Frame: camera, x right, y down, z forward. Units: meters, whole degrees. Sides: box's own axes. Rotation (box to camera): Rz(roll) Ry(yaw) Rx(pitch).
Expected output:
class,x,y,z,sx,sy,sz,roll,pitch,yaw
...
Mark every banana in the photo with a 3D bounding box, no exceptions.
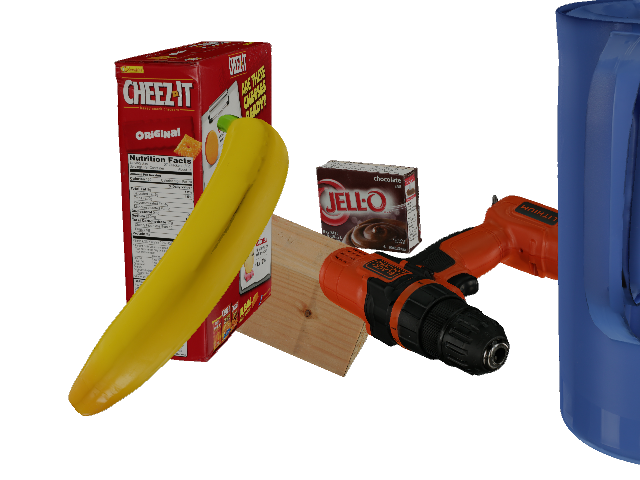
class,x,y,z,sx,sy,sz,roll,pitch,yaw
banana,-0.060,0.003,0.539,0.037,0.197,0.070,39,-36,-20

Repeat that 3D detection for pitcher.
class,x,y,z,sx,sy,sz,roll,pitch,yaw
pitcher,0.181,-0.005,0.561,0.149,0.243,0.145,-4,18,-10

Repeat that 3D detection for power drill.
class,x,y,z,sx,sy,sz,roll,pitch,yaw
power drill,0.118,0.028,0.793,0.187,0.057,0.185,-19,28,-30

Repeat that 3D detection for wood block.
class,x,y,z,sx,sy,sz,roll,pitch,yaw
wood block,-0.048,0.036,1.009,0.206,0.091,0.090,23,26,9

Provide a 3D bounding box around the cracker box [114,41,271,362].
class,x,y,z,sx,sy,sz,roll,pitch,yaw
cracker box,-0.091,-0.037,0.807,0.072,0.214,0.164,4,15,14

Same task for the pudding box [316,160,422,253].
class,x,y,z,sx,sy,sz,roll,pitch,yaw
pudding box,0.053,-0.038,1.172,0.114,0.090,0.039,6,24,29
